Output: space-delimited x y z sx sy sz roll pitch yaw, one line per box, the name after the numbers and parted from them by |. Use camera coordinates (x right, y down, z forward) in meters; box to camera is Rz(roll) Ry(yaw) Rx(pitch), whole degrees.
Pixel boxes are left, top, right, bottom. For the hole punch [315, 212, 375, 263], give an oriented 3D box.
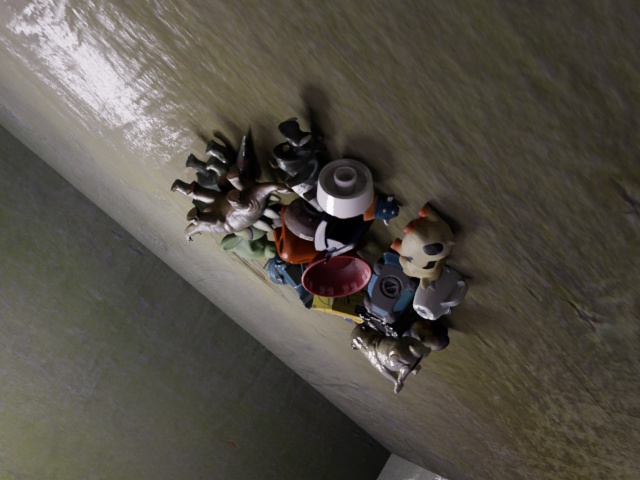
0.039 -0.033 1.130 0.092 0.142 0.116 40 145 -13 | hole punch

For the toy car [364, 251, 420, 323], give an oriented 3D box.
0.173 0.103 1.219 0.109 0.103 0.161 28 112 23 | toy car

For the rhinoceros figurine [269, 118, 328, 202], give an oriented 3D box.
-0.031 -0.152 1.017 0.073 0.112 0.190 57 -175 32 | rhinoceros figurine

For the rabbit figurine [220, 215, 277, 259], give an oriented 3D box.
-0.194 -0.025 1.457 0.159 0.121 0.170 -3 159 -13 | rabbit figurine

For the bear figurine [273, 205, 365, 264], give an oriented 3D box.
-0.002 0.000 1.290 0.196 0.132 0.120 1 140 -18 | bear figurine

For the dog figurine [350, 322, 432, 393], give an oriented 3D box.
0.159 0.253 1.312 0.191 0.121 0.172 40 135 23 | dog figurine

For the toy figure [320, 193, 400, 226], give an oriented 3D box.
0.079 -0.072 1.051 0.155 0.058 0.064 11 132 1 | toy figure

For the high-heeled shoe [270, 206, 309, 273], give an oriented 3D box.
-0.073 0.019 1.379 0.249 0.145 0.086 30 157 13 | high-heeled shoe

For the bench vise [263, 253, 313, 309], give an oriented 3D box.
-0.081 0.096 1.606 0.223 0.129 0.241 41 -179 -37 | bench vise

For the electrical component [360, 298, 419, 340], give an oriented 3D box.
0.178 0.160 1.294 0.115 0.134 0.058 15 149 47 | electrical component

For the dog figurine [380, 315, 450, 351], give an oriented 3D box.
0.231 0.221 1.392 0.191 0.108 0.219 39 155 1 | dog figurine

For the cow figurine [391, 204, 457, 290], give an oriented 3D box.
0.208 0.023 1.046 0.127 0.085 0.194 40 159 8 | cow figurine

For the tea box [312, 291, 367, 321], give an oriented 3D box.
0.077 0.163 1.367 0.169 0.068 0.098 20 165 -31 | tea box

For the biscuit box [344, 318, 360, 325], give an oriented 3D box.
0.157 0.240 1.598 0.203 0.059 0.062 24 155 30 | biscuit box

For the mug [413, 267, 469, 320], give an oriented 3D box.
0.253 0.116 1.128 0.110 0.107 0.080 14 151 49 | mug

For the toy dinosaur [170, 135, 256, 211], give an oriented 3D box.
-0.234 -0.145 1.346 0.192 0.131 0.405 30 158 -33 | toy dinosaur

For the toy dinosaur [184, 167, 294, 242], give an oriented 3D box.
-0.219 -0.062 1.273 0.472 0.105 0.198 -12 154 41 | toy dinosaur
